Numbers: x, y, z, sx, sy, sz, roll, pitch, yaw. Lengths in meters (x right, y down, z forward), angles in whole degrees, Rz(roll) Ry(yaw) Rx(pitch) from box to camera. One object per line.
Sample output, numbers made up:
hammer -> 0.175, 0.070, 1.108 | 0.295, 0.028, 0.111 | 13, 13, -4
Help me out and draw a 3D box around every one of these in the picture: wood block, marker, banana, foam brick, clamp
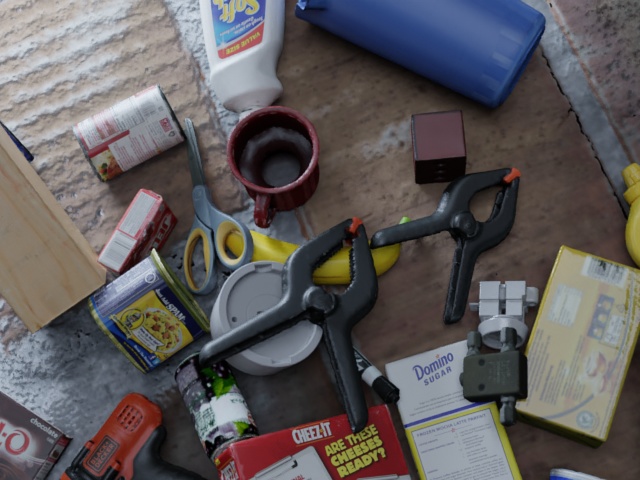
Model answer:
wood block -> -0.308, -0.022, 1.051 | 0.090, 0.091, 0.206 | -35, 103, -4
marker -> 0.036, 0.119, 1.040 | 0.020, 0.020, 0.121 | -43, 53, -8
banana -> -0.003, 0.015, 1.090 | 0.198, 0.037, 0.069 | -2, 48, 2
foam brick -> 0.120, -0.093, 1.086 | 0.053, 0.078, 0.051 | -5, 75, 5
clamp -> 0.132, -0.015, 1.072 | 0.120, 0.039, 0.171 | 38, 75, -13
clamp -> 0.006, 0.073, 1.009 | 0.164, 0.036, 0.209 | 29, 62, 6

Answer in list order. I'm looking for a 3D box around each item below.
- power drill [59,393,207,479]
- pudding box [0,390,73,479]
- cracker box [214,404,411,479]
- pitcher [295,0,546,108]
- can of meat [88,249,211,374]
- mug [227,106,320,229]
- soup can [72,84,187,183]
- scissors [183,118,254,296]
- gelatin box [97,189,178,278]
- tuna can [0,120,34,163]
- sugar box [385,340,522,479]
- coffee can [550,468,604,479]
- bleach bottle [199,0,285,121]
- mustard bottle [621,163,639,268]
power drill -> -0.165, 0.266, 1.019 | 0.188, 0.057, 0.184 | 33, 82, 12
pudding box -> -0.317, 0.204, 1.059 | 0.113, 0.039, 0.090 | 29, 78, 12
cracker box -> 0.013, 0.275, 0.966 | 0.163, 0.072, 0.214 | -10, 71, -27
pitcher -> 0.109, -0.244, 1.112 | 0.243, 0.145, 0.149 | 30, 91, 9
can of meat -> -0.167, 0.073, 1.053 | 0.084, 0.102, 0.057 | -35, 36, -3
mug -> -0.046, -0.067, 1.090 | 0.093, 0.081, 0.117 | 9, 75, 7
soup can -> -0.200, -0.113, 1.124 | 0.102, 0.068, 0.068 | -28, 74, -4
scissors -> -0.108, -0.043, 1.105 | 0.096, 0.016, 0.202 | -10, 71, 33
gelatin box -> -0.184, 0.000, 1.088 | 0.030, 0.073, 0.089 | 27, 78, 12
tuna can -> -0.342, -0.107, 1.126 | 0.033, 0.086, 0.086 | -43, 75, -9
sugar box -> 0.131, 0.192, 1.021 | 0.093, 0.048, 0.176 | -16, 70, 0
coffee can -> 0.238, 0.288, 0.953 | 0.103, 0.103, 0.140 | 18, 77, 9
bleach bottle -> -0.077, -0.239, 1.153 | 0.102, 0.068, 0.251 | -9, 76, 3
mustard bottle -> 0.357, 0.006, 1.046 | 0.096, 0.058, 0.192 | -31, 74, 1
